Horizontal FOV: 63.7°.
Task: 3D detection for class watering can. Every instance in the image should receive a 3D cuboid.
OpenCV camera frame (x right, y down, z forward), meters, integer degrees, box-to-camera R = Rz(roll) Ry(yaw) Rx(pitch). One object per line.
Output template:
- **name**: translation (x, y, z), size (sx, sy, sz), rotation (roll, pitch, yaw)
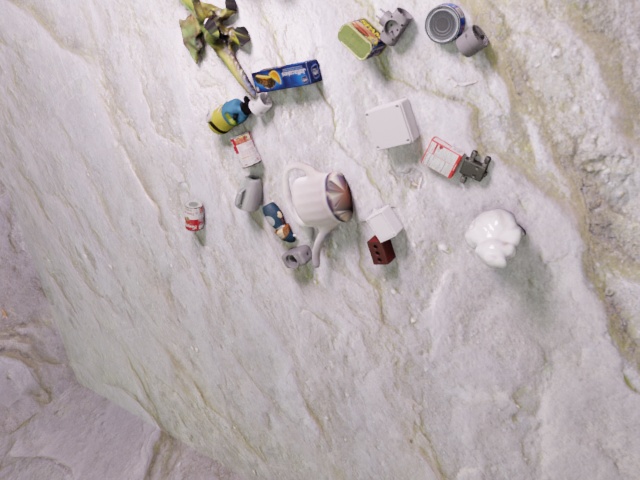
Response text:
- **watering can**: translation (0.005, -0.078, 1.542), size (0.223, 0.106, 0.344), rotation (-7, 110, 39)

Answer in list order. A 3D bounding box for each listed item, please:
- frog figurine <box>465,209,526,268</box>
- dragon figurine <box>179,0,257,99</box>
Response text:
- **frog figurine**: translation (0.416, -0.002, 1.247), size (0.137, 0.162, 0.120), rotation (6, 118, 34)
- **dragon figurine**: translation (-0.326, -0.591, 1.516), size (0.242, 0.123, 0.406), rotation (2, 116, 55)
